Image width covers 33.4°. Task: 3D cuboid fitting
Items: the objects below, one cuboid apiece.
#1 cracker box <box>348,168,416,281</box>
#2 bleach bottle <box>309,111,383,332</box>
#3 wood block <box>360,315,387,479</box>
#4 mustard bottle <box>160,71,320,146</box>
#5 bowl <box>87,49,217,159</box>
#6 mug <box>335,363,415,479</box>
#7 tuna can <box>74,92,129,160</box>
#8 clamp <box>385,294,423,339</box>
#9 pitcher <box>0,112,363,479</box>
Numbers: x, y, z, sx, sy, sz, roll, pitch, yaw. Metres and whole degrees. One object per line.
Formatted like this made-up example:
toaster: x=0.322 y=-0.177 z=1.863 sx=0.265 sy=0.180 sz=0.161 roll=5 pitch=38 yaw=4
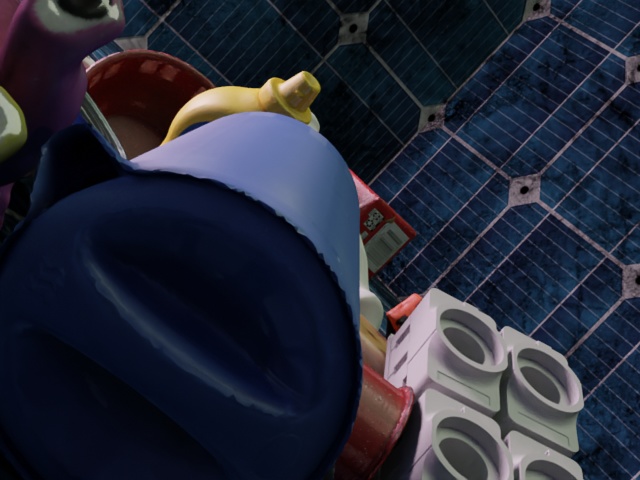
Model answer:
cracker box: x=-0.033 y=-0.014 z=1.012 sx=0.072 sy=0.164 sz=0.214 roll=43 pitch=3 yaw=-40
bleach bottle: x=-0.006 y=0.001 z=0.867 sx=0.068 sy=0.103 sz=0.251 roll=15 pitch=35 yaw=-39
wood block: x=0.042 y=0.131 z=0.720 sx=0.206 sy=0.090 sz=0.090 roll=45 pitch=5 yaw=16
mustard bottle: x=-0.072 y=-0.053 z=0.767 sx=0.096 sy=0.192 sz=0.058 roll=42 pitch=26 yaw=-18
bowl: x=-0.143 y=-0.071 z=0.878 sx=0.162 sy=0.162 sz=0.055 roll=42 pitch=-34 yaw=-17
mug: x=-0.011 y=0.097 z=0.603 sx=0.081 sy=0.093 sz=0.117 roll=38 pitch=-19 yaw=-5
tuna can: x=-0.157 y=-0.073 z=0.676 sx=0.086 sy=0.034 sz=0.086 roll=57 pitch=0 yaw=0
clamp: x=0.097 y=0.118 z=0.790 sx=0.120 sy=0.039 sz=0.171 roll=25 pitch=-32 yaw=45
pitcher: x=-0.038 y=0.023 z=0.463 sx=0.145 sy=0.149 sz=0.242 roll=20 pitch=16 yaw=0
